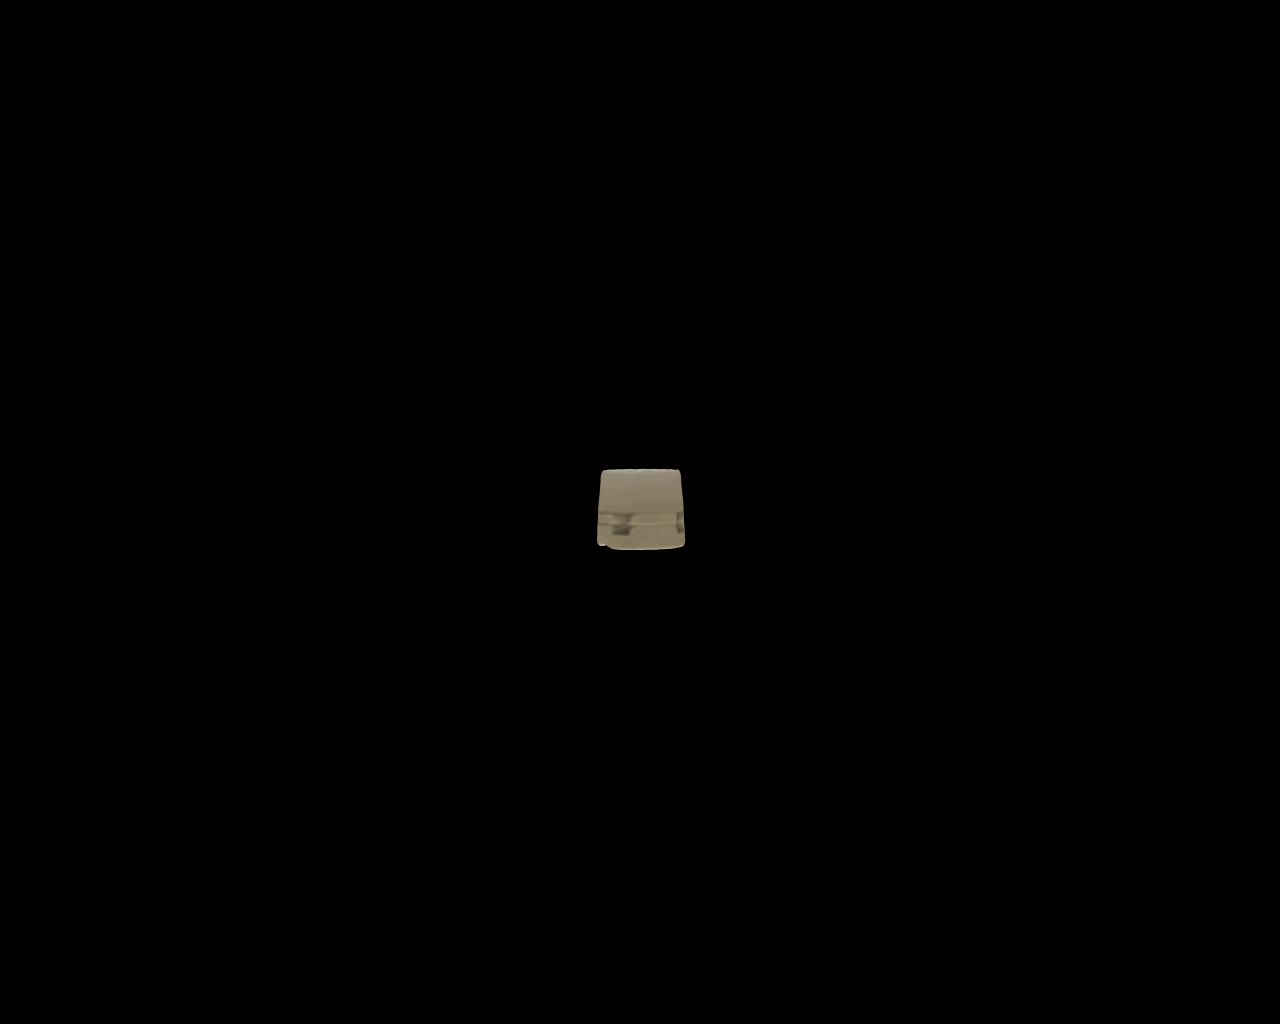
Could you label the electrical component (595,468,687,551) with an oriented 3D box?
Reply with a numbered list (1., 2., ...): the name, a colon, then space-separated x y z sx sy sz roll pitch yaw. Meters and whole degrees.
1. electrical component: 0.001 -0.003 0.650 0.055 0.047 0.055 0 4 0
